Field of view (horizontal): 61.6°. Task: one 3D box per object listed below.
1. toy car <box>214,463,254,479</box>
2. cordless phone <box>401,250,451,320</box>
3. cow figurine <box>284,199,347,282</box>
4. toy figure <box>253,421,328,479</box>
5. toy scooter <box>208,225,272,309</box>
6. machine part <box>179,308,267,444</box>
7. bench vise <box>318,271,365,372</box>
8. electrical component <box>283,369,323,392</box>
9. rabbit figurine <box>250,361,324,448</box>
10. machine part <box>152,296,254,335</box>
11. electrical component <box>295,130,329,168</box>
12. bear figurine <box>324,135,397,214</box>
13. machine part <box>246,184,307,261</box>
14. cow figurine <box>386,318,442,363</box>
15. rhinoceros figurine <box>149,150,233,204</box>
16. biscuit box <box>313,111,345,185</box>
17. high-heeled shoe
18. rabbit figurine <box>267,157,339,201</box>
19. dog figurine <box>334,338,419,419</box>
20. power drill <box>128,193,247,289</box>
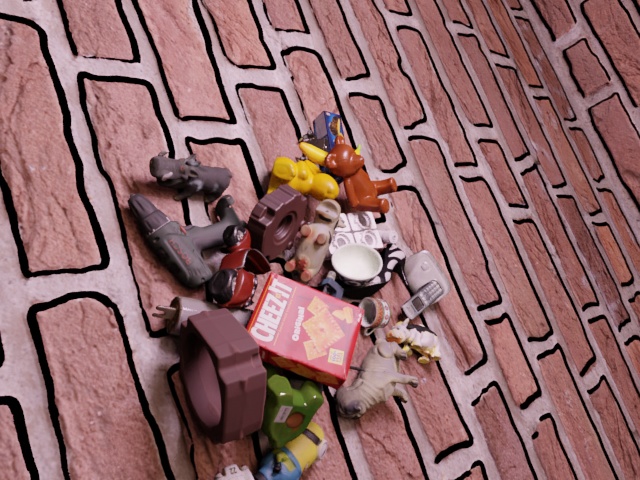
[{"bbox_3d":[-0.145,0.515,0.978,0.073,0.056,0.201,-1,70,-38],"label":"toy car"},{"bbox_3d":[0.259,0.126,1.469,0.184,0.089,0.146,-33,91,-38],"label":"cordless phone"},{"bbox_3d":[-0.003,-0.004,1.277,0.086,0.194,0.127,25,9,13],"label":"cow figurine"},{"bbox_3d":[-0.060,0.432,1.070,0.180,0.082,0.089,-24,87,-40],"label":"toy figure"},{"bbox_3d":[-0.156,0.068,1.114,0.135,0.075,0.184,41,46,-45],"label":"toy scooter"},{"bbox_3d":[-0.177,0.241,0.967,0.087,0.201,0.201,-12,121,-33],"label":"machine part"},{"bbox_3d":[0.005,0.185,1.219,0.223,0.129,0.240,38,54,-21],"label":"bench vise"},{"bbox_3d":[-0.033,0.318,1.142,0.048,0.075,0.119,-56,141,-58],"label":"electrical component"},{"bbox_3d":[-0.089,0.316,1.069,0.121,0.170,0.159,9,107,-33],"label":"rabbit figurine"},{"bbox_3d":[-0.217,0.164,1.082,0.243,0.079,0.079,16,60,-33],"label":"machine part"},{"bbox_3d":[-0.019,-0.242,1.442,0.045,0.078,0.102,36,60,-54],"label":"electrical component"},{"bbox_3d":[0.101,-0.168,1.365,0.195,0.132,0.120,64,39,-37],"label":"bear figurine"},{"bbox_3d":[-0.096,-0.037,1.214,0.056,0.179,0.179,30,43,22],"label":"machine part"},{"bbox_3d":[0.243,0.250,1.402,0.167,0.068,0.098,31,47,-26],"label":"cow figurine"},{"bbox_3d":[-0.280,-0.136,1.159,0.190,0.112,0.073,9,66,-44],"label":"rhinoceros figurine"},{"bbox_3d":[0.033,-0.255,1.493,0.063,0.059,0.202,7,65,-35],"label":"biscuit box"},{"bbox_3d":[0.134,0.070,1.408,0.249,0.086,0.145,-3,56,-35],"label":"high-heeled shoe"},{"bbox_3d":[-0.039,-0.135,1.329,0.173,0.121,0.162,11,17,1],"label":"rabbit figurine"},{"bbox_3d":[0.107,0.318,1.254,0.190,0.121,0.172,-6,37,-22],"label":"dog figurine"},{"bbox_3d":[-0.265,-0.028,1.137,0.207,0.086,0.232,-31,90,-46],"label":"power drill"}]
